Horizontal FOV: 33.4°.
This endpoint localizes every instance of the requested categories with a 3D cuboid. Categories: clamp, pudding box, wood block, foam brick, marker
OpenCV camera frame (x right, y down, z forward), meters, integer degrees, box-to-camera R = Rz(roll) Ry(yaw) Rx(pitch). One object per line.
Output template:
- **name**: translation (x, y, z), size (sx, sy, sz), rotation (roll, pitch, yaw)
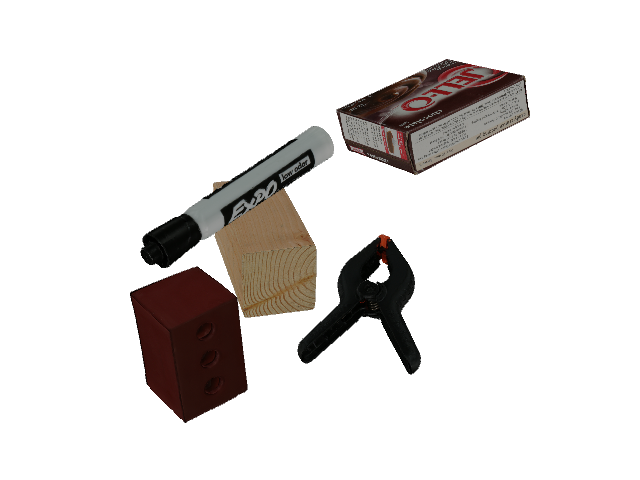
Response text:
- **clamp**: translation (0.060, 0.066, 1.074), size (0.120, 0.171, 0.039), rotation (15, -37, 15)
- **pudding box**: translation (0.083, -0.094, 0.789), size (0.113, 0.039, 0.090), rotation (-29, 29, -23)
- **wood block**: translation (-0.073, 0.003, 1.345), size (0.090, 0.090, 0.206), rotation (-6, 28, -13)
- **foam brick**: translation (-0.085, 0.067, 0.699), size (0.052, 0.078, 0.051), rotation (-24, 37, -28)
- **marker**: translation (-0.040, -0.022, 0.527), size (0.120, 0.020, 0.020), rotation (-36, 21, -33)
